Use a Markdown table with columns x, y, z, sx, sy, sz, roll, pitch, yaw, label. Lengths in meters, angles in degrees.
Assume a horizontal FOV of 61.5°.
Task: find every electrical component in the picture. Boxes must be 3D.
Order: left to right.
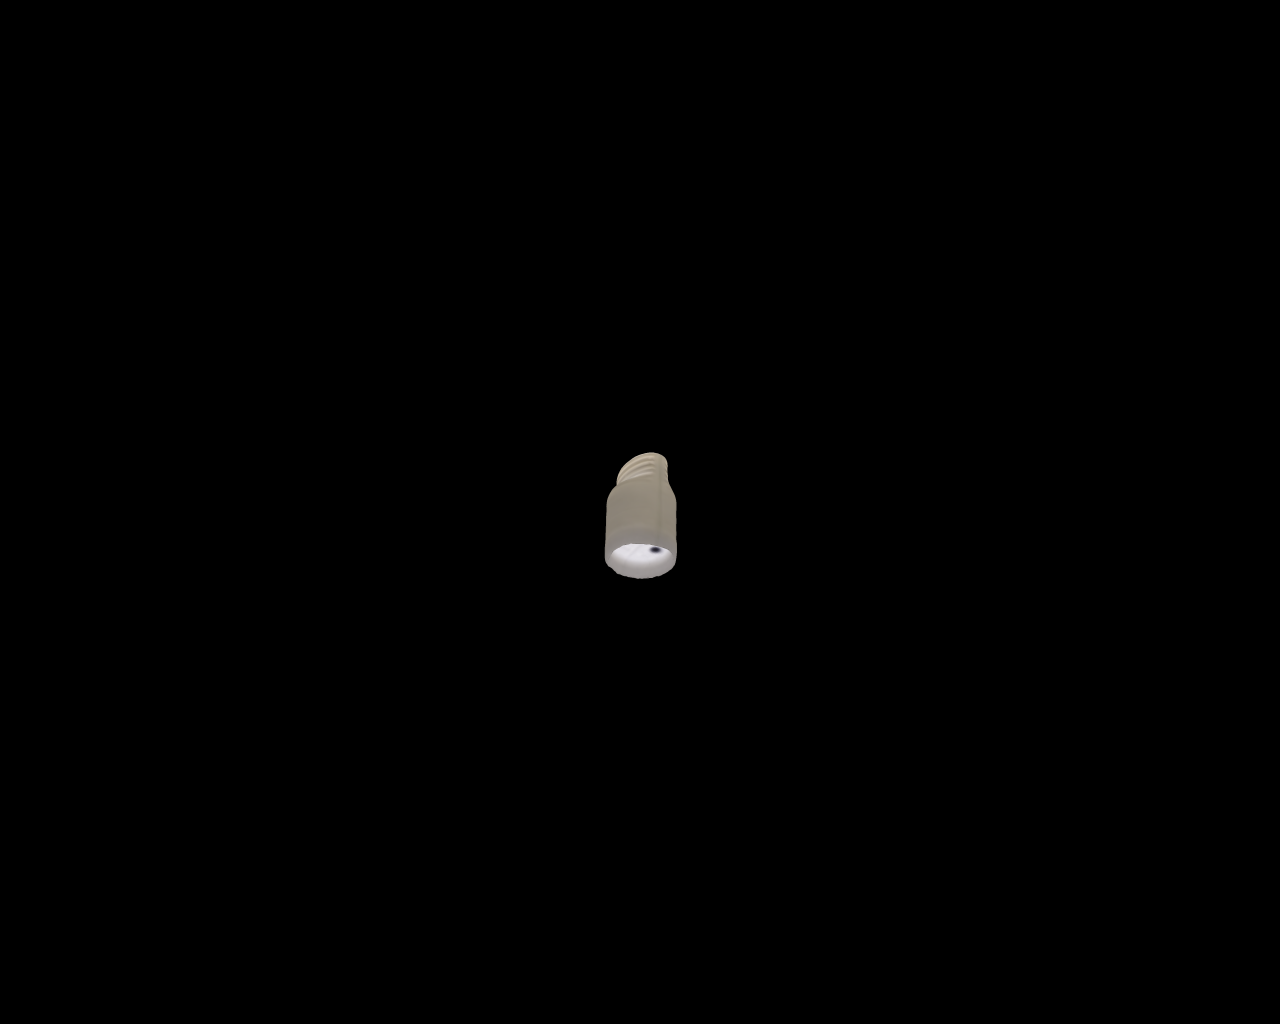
| x | y | z | sx | sy | sz | roll | pitch | yaw | label |
| --- | --- | --- | --- | --- | --- | --- | --- | --- | --- |
| 0.001 | -0.003 | 0.650 | 0.043 | 0.081 | 0.043 | 0 | -36 | 0 | electrical component |
